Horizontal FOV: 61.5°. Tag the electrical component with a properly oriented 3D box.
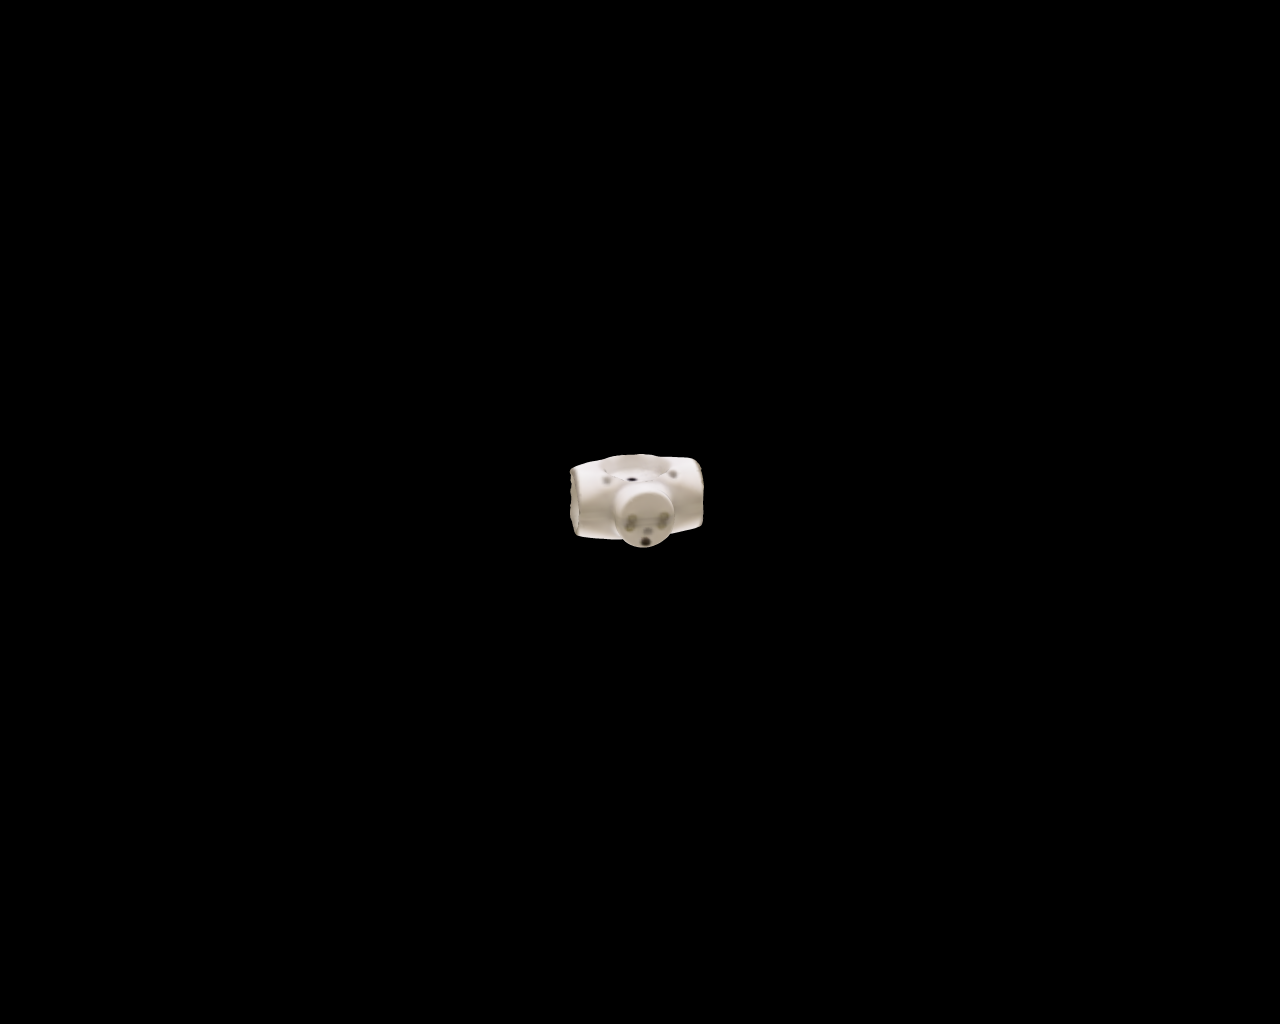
[{"bbox_3d":[0.001,-0.003,0.650,0.077,0.044,0.079,-4,24,-9],"label":"electrical component"}]
